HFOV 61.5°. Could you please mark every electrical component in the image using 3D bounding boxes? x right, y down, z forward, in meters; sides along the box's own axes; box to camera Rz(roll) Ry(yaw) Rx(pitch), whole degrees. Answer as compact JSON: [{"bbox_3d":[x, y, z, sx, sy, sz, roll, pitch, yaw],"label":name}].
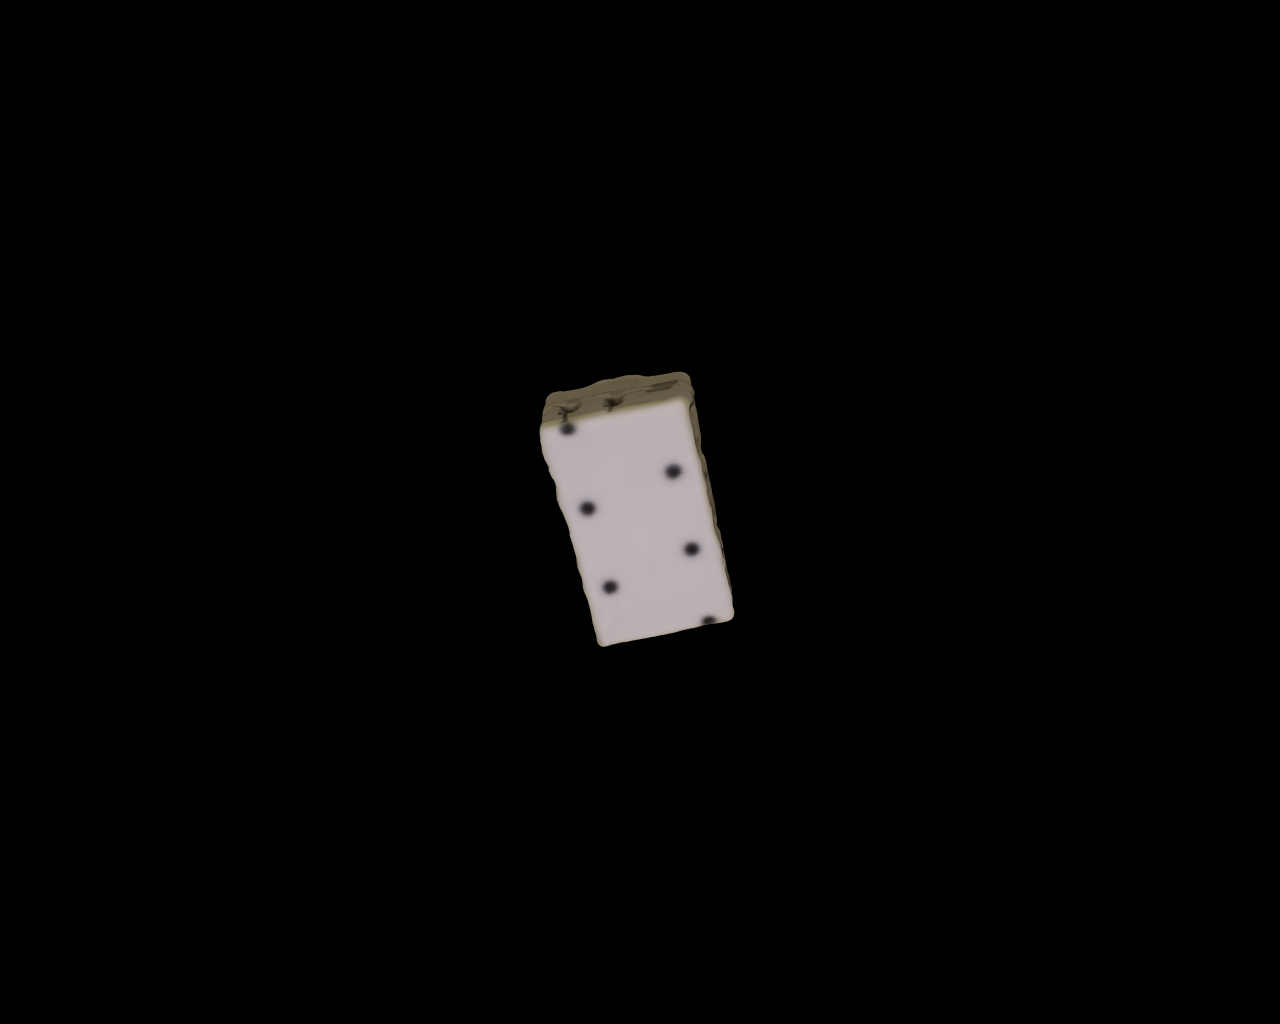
[{"bbox_3d":[0.001,-0.003,0.650,0.089,0.150,0.062,-11,24,5],"label":"electrical component"}]
